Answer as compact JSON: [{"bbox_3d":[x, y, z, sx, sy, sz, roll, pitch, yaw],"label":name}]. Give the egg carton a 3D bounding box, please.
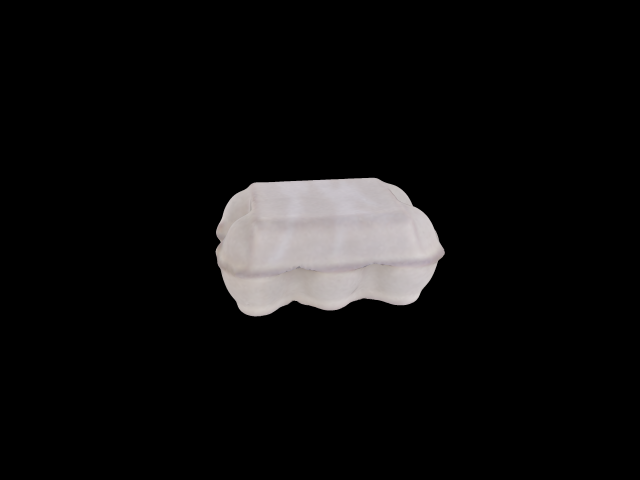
[{"bbox_3d":[0.004,0.001,0.400,0.150,0.069,0.107,-4,23,-9],"label":"egg carton"}]
